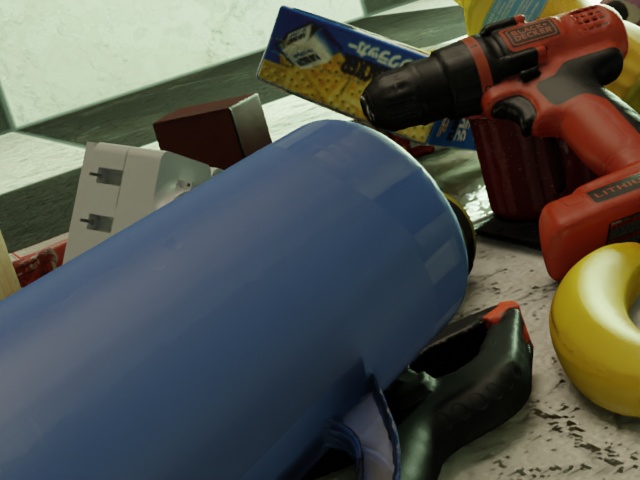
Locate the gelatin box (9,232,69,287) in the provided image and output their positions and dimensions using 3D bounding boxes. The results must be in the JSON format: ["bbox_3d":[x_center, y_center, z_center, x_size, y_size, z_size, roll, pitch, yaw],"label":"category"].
[{"bbox_3d":[-0.205,0.042,0.783,0.089,0.073,0.030,-22,17,-25],"label":"gelatin box"}]

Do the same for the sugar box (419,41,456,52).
[{"bbox_3d":[0.146,-0.159,1.103,0.177,0.093,0.048,-7,17,34],"label":"sugar box"}]

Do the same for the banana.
[{"bbox_3d":[0.143,0.041,0.508,0.069,0.037,0.197,3,18,2],"label":"banana"}]

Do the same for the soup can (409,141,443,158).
[{"bbox_3d":[0.099,-0.117,1.049,0.102,0.068,0.068,-18,15,-9],"label":"soup can"}]

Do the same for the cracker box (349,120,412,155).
[{"bbox_3d":[-0.034,-0.043,0.914,0.213,0.072,0.164,-16,16,-2],"label":"cracker box"}]

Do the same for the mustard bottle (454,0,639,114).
[{"bbox_3d":[0.170,-0.160,0.829,0.058,0.096,0.192,-28,62,-38],"label":"mustard bottle"}]

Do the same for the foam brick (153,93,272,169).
[{"bbox_3d":[-0.087,-0.084,0.876,0.078,0.051,0.052,-7,18,28],"label":"foam brick"}]

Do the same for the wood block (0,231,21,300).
[{"bbox_3d":[-0.249,0.020,0.652,0.090,0.206,0.090,-13,15,11],"label":"wood block"}]

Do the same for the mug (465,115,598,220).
[{"bbox_3d":[0.159,-0.063,0.765,0.093,0.081,0.117,-19,15,-10],"label":"mug"}]

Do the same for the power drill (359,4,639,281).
[{"bbox_3d":[0.136,-0.065,0.665,0.184,0.057,0.188,-19,52,-5],"label":"power drill"}]

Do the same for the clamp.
[{"bbox_3d":[0.029,0.080,0.475,0.120,0.039,0.171,4,27,40],"label":"clamp"}]

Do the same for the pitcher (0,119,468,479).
[{"bbox_3d":[-0.045,0.058,0.401,0.242,0.149,0.145,-38,9,-33],"label":"pitcher"}]
